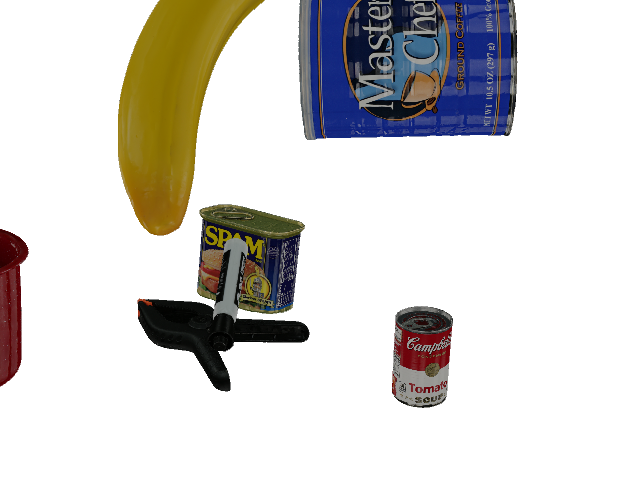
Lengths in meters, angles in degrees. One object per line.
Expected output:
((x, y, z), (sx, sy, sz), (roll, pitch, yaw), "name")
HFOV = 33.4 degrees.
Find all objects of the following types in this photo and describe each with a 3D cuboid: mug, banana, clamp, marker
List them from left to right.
((-0.232, 0.046, 0.640), (0.093, 0.081, 0.117), (20, 26, 35), "mug")
((-0.140, 0.113, 1.258), (0.210, 0.036, 0.164), (14, 24, 24), "clamp")
((-0.049, -0.092, 0.496), (0.070, 0.197, 0.037), (24, -27, 15), "banana")
((-0.068, 0.039, 0.790), (0.020, 0.020, 0.121), (0, 35, 2), "marker")

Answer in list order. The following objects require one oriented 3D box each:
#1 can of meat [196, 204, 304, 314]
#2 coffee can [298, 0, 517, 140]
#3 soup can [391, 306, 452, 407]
((-0.070, 0.018, 1.027), (0.102, 0.084, 0.057), (15, 18, 29), "can of meat")
((0.058, -0.122, 0.733), (0.140, 0.103, 0.103), (-1, 0, 3), "coffee can")
((0.120, 0.138, 1.268), (0.068, 0.102, 0.068), (1, 22, -1), "soup can")
